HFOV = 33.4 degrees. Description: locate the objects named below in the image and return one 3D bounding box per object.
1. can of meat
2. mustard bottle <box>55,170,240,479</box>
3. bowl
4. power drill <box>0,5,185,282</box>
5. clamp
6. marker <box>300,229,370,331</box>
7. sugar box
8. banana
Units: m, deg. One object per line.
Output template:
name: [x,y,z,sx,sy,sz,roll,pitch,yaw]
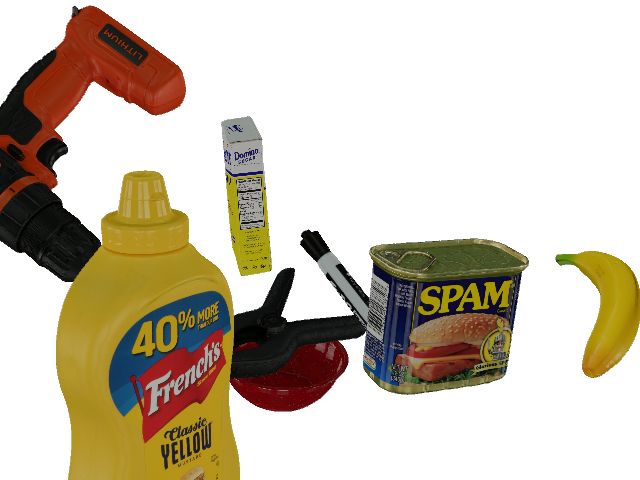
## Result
can of meat: [0.079,0.049,0.695,0.101,0.084,0.058,-3,20,-25]
mustard bottle: [-0.082,0.061,0.518,0.058,0.192,0.096,13,20,39]
bowl: [-0.048,0.160,1.298,0.162,0.055,0.162,3,24,-1]
power drill: [-0.188,-0.077,0.796,0.184,0.187,0.057,38,-27,9]
clamp: [-0.051,0.085,1.081,0.171,0.039,0.120,-20,38,-32]
marker: [0.022,0.039,0.888,0.020,0.121,0.020,-34,-17,-12]
sugar box: [-0.092,-0.055,1.318,0.048,0.176,0.093,-10,24,-9]
banana: [0.272,0.061,1.016,0.070,0.037,0.197,-28,23,19]
